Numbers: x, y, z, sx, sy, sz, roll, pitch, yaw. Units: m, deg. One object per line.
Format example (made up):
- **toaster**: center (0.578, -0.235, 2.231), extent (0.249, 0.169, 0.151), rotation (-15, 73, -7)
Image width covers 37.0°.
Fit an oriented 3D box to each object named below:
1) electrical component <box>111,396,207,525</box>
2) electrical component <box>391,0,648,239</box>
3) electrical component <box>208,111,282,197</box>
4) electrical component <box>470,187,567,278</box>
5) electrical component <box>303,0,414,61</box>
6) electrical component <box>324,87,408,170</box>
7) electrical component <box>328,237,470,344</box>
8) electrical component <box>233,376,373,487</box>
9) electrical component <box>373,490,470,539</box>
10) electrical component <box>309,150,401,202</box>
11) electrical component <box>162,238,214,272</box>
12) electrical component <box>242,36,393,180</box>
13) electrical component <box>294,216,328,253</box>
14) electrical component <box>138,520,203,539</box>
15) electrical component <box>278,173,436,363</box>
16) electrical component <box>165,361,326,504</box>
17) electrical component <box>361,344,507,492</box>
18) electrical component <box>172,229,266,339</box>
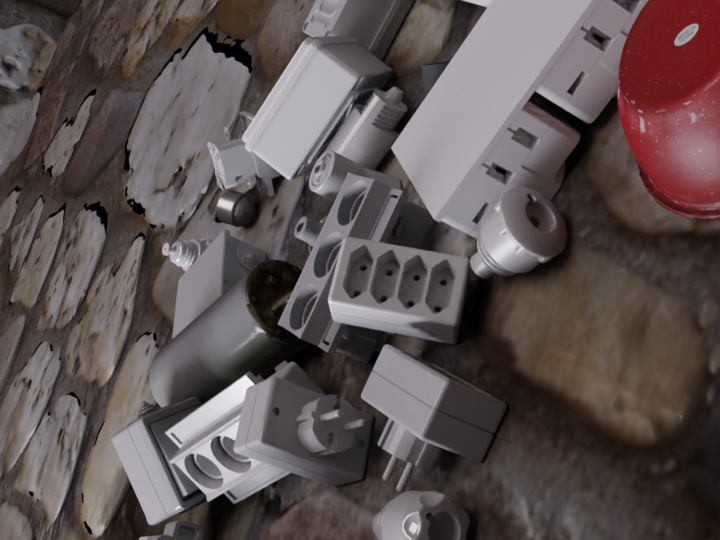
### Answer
- **electrical component**: center (-0.152, 0.147, 0.875), extent (0.061, 0.062, 0.096), rotation (-34, 79, 42)
- **electrical component**: center (0.108, -0.118, 0.683), extent (0.186, 0.060, 0.105), rotation (-55, 29, 19)
- **electrical component**: center (-0.113, -0.110, 1.051), extent (0.042, 0.064, 0.081), rotation (-145, 39, -64)
- **electrical component**: center (0.091, -0.017, 0.650), extent (0.062, 0.048, 0.048), rotation (-45, 32, 47)
- **electrical component**: center (0.006, -0.248, 0.977), extent (0.113, 0.057, 0.078), rotation (-61, 27, 7)
- **electrical component**: center (0.009, -0.114, 0.876), extent (0.081, 0.043, 0.043), rotation (-54, 29, 20)
- **electrical component**: center (0.027, 0.020, 0.708), extent (0.075, 0.083, 0.047), rotation (80, -158, -67)
- **electrical component**: center (-0.027, 0.104, 0.711), extent (0.076, 0.083, 0.047), rotation (-28, 45, 50)
- **electrical component**: center (0.031, 0.148, 0.617), extent (0.062, 0.043, 0.043), rotation (-16, 54, 57)
- **electrical component**: center (-0.006, -0.065, 0.837), extent (0.044, 0.065, 0.044), rotation (-40, 36, 38)
- **electrical component**: center (-0.157, -0.012, 1.053), extent (0.040, 0.078, 0.040), rotation (-19, 64, 45)
- **electrical component**: center (-0.034, -0.138, 0.907), extent (0.108, 0.056, 0.109), rotation (-54, -7, 20)
- **electrical component**: center (-0.020, -0.021, 0.829), extent (0.048, 0.062, 0.048), rotation (-41, 35, 38)
- **electrical component**: center (-0.159, 0.242, 0.860), extent (0.057, 0.058, 0.078), rotation (-21, 50, 50)
- **electrical component**: center (0.000, 0.000, 0.774), extent (0.121, 0.063, 0.079), rotation (-65, 27, -1)
- **electrical component**: center (-0.082, 0.121, 0.811), extent (0.121, 0.078, 0.063), rotation (-36, 9, 43)
- **electrical component**: center (0.035, 0.096, 0.648), extent (0.075, 0.047, 0.083), rotation (-65, 27, -1)
- **electrical component**: center (-0.129, 0.026, 0.997), extent (0.100, 0.048, 0.099), rotation (-43, 34, 35)
